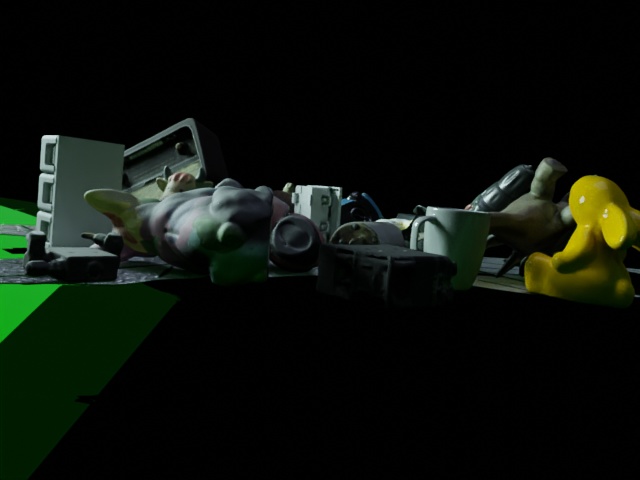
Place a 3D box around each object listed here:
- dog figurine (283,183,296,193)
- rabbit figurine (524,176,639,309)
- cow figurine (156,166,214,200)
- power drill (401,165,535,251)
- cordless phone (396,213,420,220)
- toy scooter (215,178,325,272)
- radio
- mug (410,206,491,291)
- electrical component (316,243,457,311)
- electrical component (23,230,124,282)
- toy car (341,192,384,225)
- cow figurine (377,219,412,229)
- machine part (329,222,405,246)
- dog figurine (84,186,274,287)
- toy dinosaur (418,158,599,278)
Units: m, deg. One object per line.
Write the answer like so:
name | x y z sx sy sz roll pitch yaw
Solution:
dog figurine | -0.105 -0.035 1.151 0.172 0.121 0.191 -27 21 7
rabbit figurine | 0.364 -0.002 0.714 0.122 0.173 0.162 8 -1 -15
cow figurine | -0.180 -0.039 0.799 0.086 0.127 0.195 4 1 14
power drill | 0.242 -0.035 0.921 0.207 0.232 0.086 -20 61 -39
cordless phone | 0.179 0.009 1.082 0.147 0.088 0.184 8 16 25
toy scooter | -0.066 -0.009 0.758 0.184 0.075 0.135 34 -15 17
radio | -0.272 -0.103 0.911 0.230 0.131 0.073 -21 -23 17
mug | 0.166 0.012 0.697 0.109 0.107 0.081 0 7 -32
electrical component | 0.063 0.036 0.586 0.115 0.058 0.134 4 4 -44
electrical component | -0.248 0.014 0.543 0.102 0.045 0.078 2 4 -41
toy car | 0.056 -0.028 1.169 0.161 0.109 0.103 -26 -13 -35
cow figurine | 0.094 -0.003 0.975 0.167 0.068 0.098 -9 14 -31
machine part | 0.074 0.011 0.804 0.079 0.079 0.243 7 4 19
dog figurine | -0.163 -0.009 0.606 0.219 0.108 0.191 1 7 -5
toy dinosaur | 0.344 -0.024 0.862 0.471 0.198 0.105 6 43 -37
